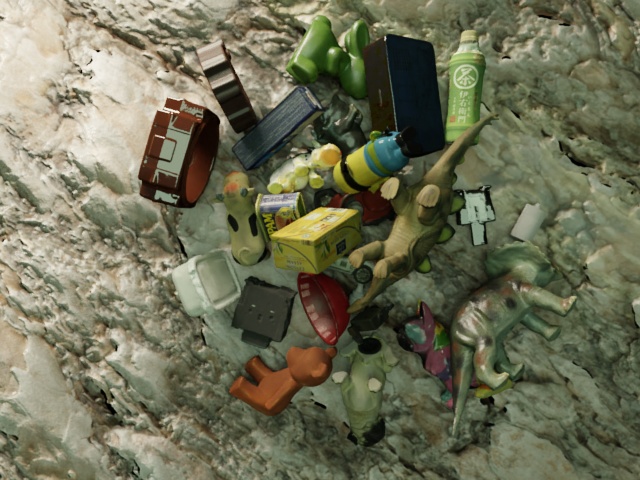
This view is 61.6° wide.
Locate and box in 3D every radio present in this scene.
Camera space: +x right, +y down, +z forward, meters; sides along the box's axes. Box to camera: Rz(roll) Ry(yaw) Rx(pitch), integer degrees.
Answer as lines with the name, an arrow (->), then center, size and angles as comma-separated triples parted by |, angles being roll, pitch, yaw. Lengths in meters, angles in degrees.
radio -> 0.167, -0.275, 1.054 | 0.131, 0.073, 0.229 | -9, 93, -33

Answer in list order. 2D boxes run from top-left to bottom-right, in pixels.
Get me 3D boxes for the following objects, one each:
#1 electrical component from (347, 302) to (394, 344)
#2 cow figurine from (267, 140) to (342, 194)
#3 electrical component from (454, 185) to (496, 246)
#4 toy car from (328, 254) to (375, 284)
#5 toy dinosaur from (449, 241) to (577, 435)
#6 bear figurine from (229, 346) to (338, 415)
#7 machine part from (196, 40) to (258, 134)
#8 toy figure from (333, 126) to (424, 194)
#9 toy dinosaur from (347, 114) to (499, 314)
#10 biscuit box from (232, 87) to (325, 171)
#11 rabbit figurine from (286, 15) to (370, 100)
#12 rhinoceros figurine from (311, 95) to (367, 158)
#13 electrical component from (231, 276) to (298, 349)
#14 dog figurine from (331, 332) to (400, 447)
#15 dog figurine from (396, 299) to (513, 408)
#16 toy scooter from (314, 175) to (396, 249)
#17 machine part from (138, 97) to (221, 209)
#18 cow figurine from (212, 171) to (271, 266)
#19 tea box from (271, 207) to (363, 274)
electrical component -> 0.101, 0.167, 1.088 | 0.078, 0.102, 0.045 | -15, 105, 40
cow figurine -> -0.027, -0.146, 1.083 | 0.167, 0.098, 0.068 | -32, 122, 21
electrical component -> 0.317, -0.049, 1.090 | 0.075, 0.048, 0.119 | -11, 92, 5
toy car -> 0.035, 0.043, 1.101 | 0.202, 0.073, 0.056 | 16, 93, 4
toy dinosaur -> 0.322, 0.149, 0.997 | 0.405, 0.131, 0.192 | -39, 53, -13
bear figurine -> -0.067, 0.263, 1.073 | 0.132, 0.120, 0.196 | 41, 118, -3
machine part -> -0.180, -0.300, 1.058 | 0.056, 0.179, 0.179 | -24, 90, 1
toy figure -> 0.099, -0.146, 0.984 | 0.089, 0.180, 0.082 | 5, 71, -36
toy dinosaur -> 0.191, -0.051, 1.001 | 0.105, 0.198, 0.471 | 37, 99, 30
biscuit box -> -0.087, -0.219, 1.074 | 0.203, 0.059, 0.063 | -35, 89, 28
rabbit figurine -> 0.037, -0.359, 1.086 | 0.170, 0.121, 0.159 | 29, 87, -15
rhinoceros figurine -> 0.041, -0.225, 1.098 | 0.112, 0.073, 0.190 | -37, 91, 15
electrical component -> -0.118, 0.155, 1.121 | 0.115, 0.058, 0.134 | 16, 97, 9
dog figurine -> 0.102, 0.309, 1.110 | 0.121, 0.172, 0.190 | 15, 133, 31
dog figurine -> 0.264, 0.213, 1.076 | 0.192, 0.108, 0.219 | -23, 87, 6
toy scooter -> 0.086, -0.057, 1.095 | 0.184, 0.075, 0.135 | -17, 90, 8
machine part -> -0.268, -0.165, 1.055 | 0.087, 0.201, 0.201 | 17, 93, -1
cow figurine -> -0.159, -0.042, 1.088 | 0.086, 0.127, 0.194 | -10, 94, 2
tea box -> -0.002, -0.003, 1.005 | 0.098, 0.169, 0.068 | 7, 115, 34
